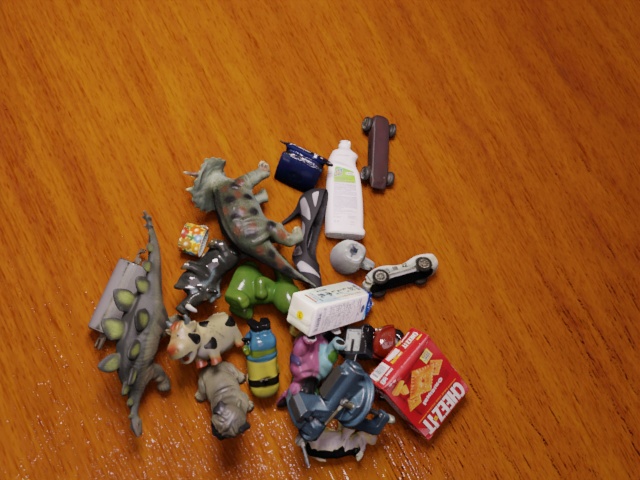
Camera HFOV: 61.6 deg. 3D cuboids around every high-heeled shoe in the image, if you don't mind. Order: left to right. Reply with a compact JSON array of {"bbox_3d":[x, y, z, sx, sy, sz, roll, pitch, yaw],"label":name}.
[{"bbox_3d":[-0.003,-0.004,1.295,0.145,0.086,0.249,-32,66,13],"label":"high-heeled shoe"}]

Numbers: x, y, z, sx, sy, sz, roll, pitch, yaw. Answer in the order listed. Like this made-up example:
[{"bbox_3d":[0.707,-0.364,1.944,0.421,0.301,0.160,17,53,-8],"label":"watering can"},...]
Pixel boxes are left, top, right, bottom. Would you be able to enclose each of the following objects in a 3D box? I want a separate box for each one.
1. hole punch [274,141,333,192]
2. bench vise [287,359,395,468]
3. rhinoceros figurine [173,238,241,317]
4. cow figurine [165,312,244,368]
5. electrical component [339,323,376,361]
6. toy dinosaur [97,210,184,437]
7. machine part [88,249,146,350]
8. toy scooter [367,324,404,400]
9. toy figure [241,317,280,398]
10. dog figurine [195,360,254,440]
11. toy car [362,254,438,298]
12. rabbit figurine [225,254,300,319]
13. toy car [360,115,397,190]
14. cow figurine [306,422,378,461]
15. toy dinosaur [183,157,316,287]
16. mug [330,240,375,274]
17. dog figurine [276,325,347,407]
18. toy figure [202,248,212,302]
[{"bbox_3d":[-0.050,-0.178,1.331,0.142,0.116,0.092,27,85,-3],"label":"hole punch"},{"bbox_3d":[0.059,0.373,1.155,0.240,0.129,0.223,30,89,-29],"label":"bench vise"},{"bbox_3d":[-0.259,0.084,1.209,0.112,0.073,0.190,43,75,-10],"label":"rhinoceros figurine"},{"bbox_3d":[-0.257,0.212,1.178,0.085,0.195,0.127,-21,91,29],"label":"cow figurine"},{"bbox_3d":[0.084,0.254,1.241,0.075,0.047,0.119,-9,59,26],"label":"electrical component"},{"bbox_3d":[-0.378,0.180,1.156,0.105,0.198,0.471,1,80,10],"label":"toy dinosaur"},{"bbox_3d":[-0.456,0.131,1.223,0.079,0.079,0.243,21,77,-5],"label":"machine part"},{"bbox_3d":[0.124,0.286,1.288,0.135,0.075,0.183,12,82,-4],"label":"toy scooter"},{"bbox_3d":[-0.134,0.270,1.220,0.082,0.089,0.180,-1,105,0],"label":"toy figure"},{"bbox_3d":[-0.211,0.334,1.165,0.121,0.190,0.172,-36,85,-13],"label":"dog figurine"},{"bbox_3d":[0.198,0.087,1.332,0.202,0.073,0.056,-15,54,-11],"label":"toy car"},{"bbox_3d":[-0.116,0.122,1.261,0.170,0.121,0.159,16,55,9],"label":"rabbit figurine"},{"bbox_3d":[0.150,-0.227,1.399,0.089,0.053,0.202,8,78,-26],"label":"toy car"},{"bbox_3d":[0.046,0.469,1.241,0.167,0.068,0.098,13,83,-3],"label":"cow figurine"},{"bbox_3d":[-0.170,-0.046,1.220,0.192,0.131,0.405,-19,65,-26],"label":"toy dinosaur"},{"bbox_3d":[0.082,0.045,1.308,0.109,0.107,0.081,31,78,0],"label":"mug"},{"bbox_3d":[-0.033,0.292,1.248,0.108,0.192,0.219,15,110,-19],"label":"dog figurine"},{"bbox_3d":[-0.260,0.082,1.272,0.064,0.057,0.154,19,79,27],"label":"toy figure"}]
